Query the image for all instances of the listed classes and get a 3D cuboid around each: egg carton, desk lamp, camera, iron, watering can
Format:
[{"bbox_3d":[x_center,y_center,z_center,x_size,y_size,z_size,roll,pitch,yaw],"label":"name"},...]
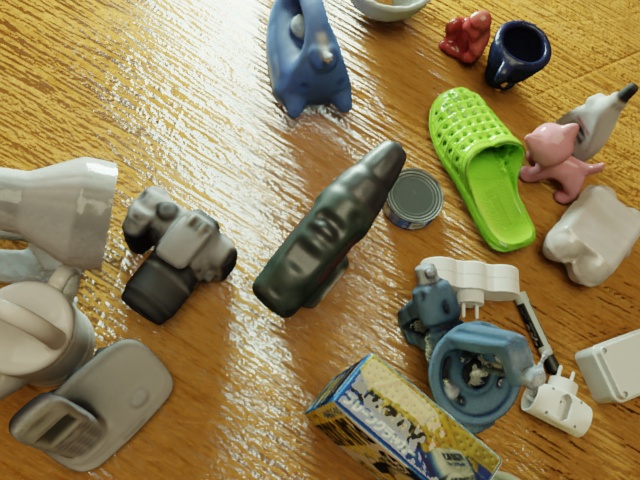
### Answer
[{"bbox_3d":[0.397,-0.007,0.833,0.107,0.069,0.150,42,69,7],"label":"egg carton"},{"bbox_3d":[-0.315,-0.017,0.635,0.203,0.213,0.118,3,69,-8],"label":"desk lamp"},{"bbox_3d":[-0.192,0.023,0.703,0.143,0.100,0.137,33,68,3],"label":"camera"},{"bbox_3d":[-0.020,-0.314,0.834,0.119,0.141,0.258,-9,72,-13],"label":"iron"},{"bbox_3d":[-0.310,0.102,0.603,0.101,0.194,0.173,5,69,-8],"label":"watering can"}]

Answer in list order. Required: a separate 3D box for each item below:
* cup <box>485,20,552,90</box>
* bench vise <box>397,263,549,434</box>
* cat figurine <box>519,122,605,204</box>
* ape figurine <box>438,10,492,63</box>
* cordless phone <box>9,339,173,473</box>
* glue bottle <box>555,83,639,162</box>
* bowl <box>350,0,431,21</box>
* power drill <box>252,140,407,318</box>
[{"bbox_3d":[0.294,-0.271,0.898,0.091,0.095,0.118,35,68,4],"label":"cup"},{"bbox_3d":[0.163,0.123,0.663,0.122,0.219,0.207,-37,80,-20],"label":"bench vise"},{"bbox_3d":[0.352,-0.124,0.842,0.128,0.117,0.067,28,68,2],"label":"cat figurine"},{"bbox_3d":[0.242,-0.330,0.912,0.076,0.092,0.078,-11,72,-13],"label":"ape figurine"},{"bbox_3d":[-0.235,0.166,0.598,0.094,0.185,0.148,40,69,6],"label":"cordless phone"},{"bbox_3d":[0.405,-0.177,0.840,0.037,0.173,0.078,-25,76,-17],"label":"glue bottle"},{"bbox_3d":[0.105,-0.414,0.928,0.167,0.074,0.167,3,70,-9],"label":"bowl"},{"bbox_3d":[0.006,0.002,0.687,0.075,0.208,0.230,37,69,5],"label":"power drill"}]
